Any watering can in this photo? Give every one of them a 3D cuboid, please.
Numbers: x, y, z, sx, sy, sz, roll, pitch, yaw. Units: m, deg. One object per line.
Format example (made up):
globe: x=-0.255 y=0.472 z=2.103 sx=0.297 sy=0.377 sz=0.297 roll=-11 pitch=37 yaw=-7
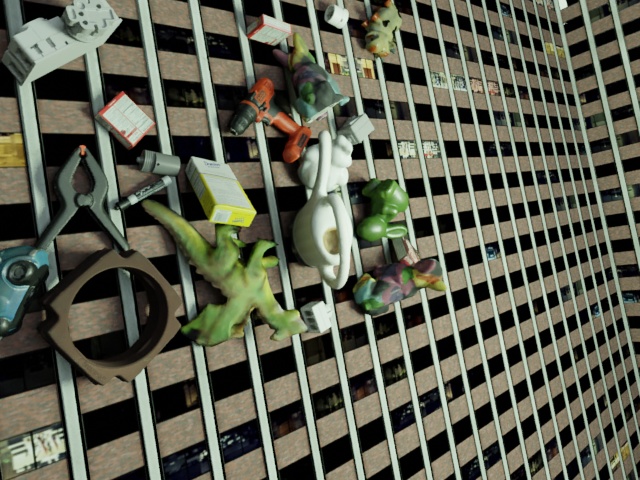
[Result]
watering can: x=0.004 y=-0.060 z=1.189 sx=0.104 sy=0.222 sz=0.349 roll=-5 pitch=84 yaw=-24

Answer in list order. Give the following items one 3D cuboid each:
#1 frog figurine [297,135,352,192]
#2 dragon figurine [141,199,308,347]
frog figurine: x=0.023 y=-0.185 z=1.271 sx=0.135 sy=0.158 sz=0.125 roll=45 pitch=58 yaw=-26
dragon figurine: x=-0.205 y=0.096 z=1.057 sx=0.408 sy=0.121 sz=0.246 roll=22 pitch=72 yaw=-18
